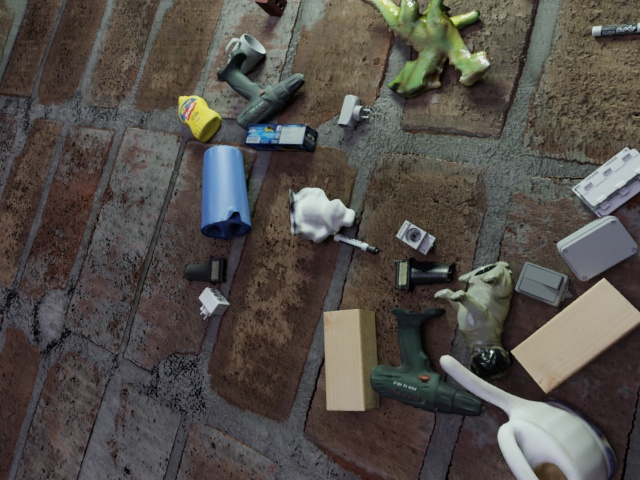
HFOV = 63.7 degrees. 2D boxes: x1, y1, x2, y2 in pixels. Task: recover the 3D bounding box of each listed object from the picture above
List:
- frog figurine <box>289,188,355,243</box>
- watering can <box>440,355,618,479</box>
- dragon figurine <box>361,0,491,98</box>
[{"bbox_3d":[0.004,-0.064,1.268,0.159,0.120,0.140,-2,-118,-6],"label":"frog figurine"},{"bbox_3d":[0.362,0.322,0.865,0.225,0.102,0.353,-1,-133,-45],"label":"watering can"},{"bbox_3d":[0.225,-0.465,1.228,0.122,0.413,0.241,9,-78,-55],"label":"dragon figurine"}]
